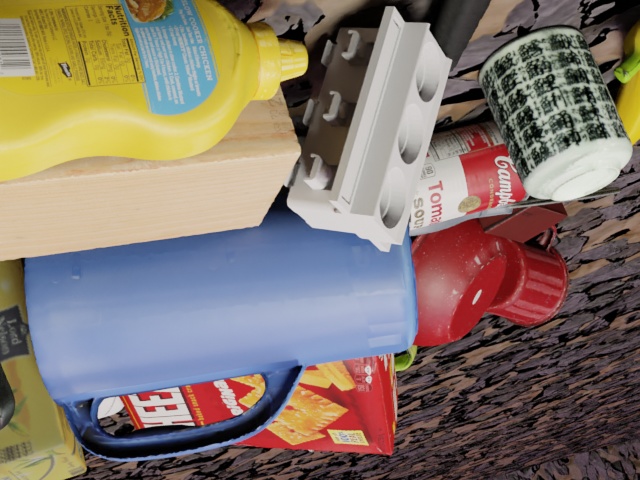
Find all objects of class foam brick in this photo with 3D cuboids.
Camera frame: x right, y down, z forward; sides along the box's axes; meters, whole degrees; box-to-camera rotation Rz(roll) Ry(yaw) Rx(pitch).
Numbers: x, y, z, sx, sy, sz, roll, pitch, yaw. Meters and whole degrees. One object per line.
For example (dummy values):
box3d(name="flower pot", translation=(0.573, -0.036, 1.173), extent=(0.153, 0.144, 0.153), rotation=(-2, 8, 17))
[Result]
box3d(name="foam brick", translation=(0.174, -0.035, 0.946), extent=(0.053, 0.051, 0.078), rotation=(-32, 156, 28))

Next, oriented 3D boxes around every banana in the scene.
box3d(name="banana", translation=(0.236, -0.119, 0.790), extent=(0.069, 0.037, 0.197), rotation=(-45, 161, 3))

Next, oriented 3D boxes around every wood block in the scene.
box3d(name="wood block", translation=(-0.128, -0.053, 0.593), extent=(0.205, 0.090, 0.091), rotation=(-8, 157, -24))

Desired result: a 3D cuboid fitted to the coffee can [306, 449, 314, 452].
box3d(name="coffee can", translation=(-0.059, 0.130, 1.006), extent=(0.140, 0.102, 0.103), rotation=(16, 160, 8))

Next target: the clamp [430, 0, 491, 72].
box3d(name="clamp", translation=(0.114, -0.170, 0.578), extent=(0.165, 0.036, 0.209), rotation=(-23, 158, 11))

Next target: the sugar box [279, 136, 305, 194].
box3d(name="sugar box", translation=(-0.005, 0.001, 0.797), extent=(0.093, 0.048, 0.176), rotation=(8, 141, -5))

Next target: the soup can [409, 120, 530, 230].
box3d(name="soup can", translation=(0.103, -0.051, 0.825), extent=(0.102, 0.068, 0.068), rotation=(-15, 159, -8))

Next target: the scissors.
box3d(name="scissors", translation=(0.136, -0.032, 0.886), extent=(0.201, 0.016, 0.096), rotation=(-11, -163, -8))

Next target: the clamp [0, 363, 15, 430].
box3d(name="clamp", translation=(-0.230, 0.022, 0.593), extent=(0.120, 0.171, 0.039), rotation=(17, 139, -41))

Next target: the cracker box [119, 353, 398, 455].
box3d(name="cracker box", translation=(-0.051, 0.099, 0.828), extent=(0.214, 0.072, 0.164), rotation=(1, 143, 9))

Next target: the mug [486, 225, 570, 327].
box3d(name="mug", translation=(0.202, 0.029, 1.097), extent=(0.081, 0.093, 0.117), rotation=(15, 111, -48))

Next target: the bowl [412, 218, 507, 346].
box3d(name="bowl", translation=(0.121, 0.039, 0.968), extent=(0.161, 0.055, 0.162), rotation=(-42, 151, -30))

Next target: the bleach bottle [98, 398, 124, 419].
box3d(name="bleach bottle", translation=(-0.253, 0.137, 0.861), extent=(0.250, 0.068, 0.103), rotation=(-8, 152, -40))

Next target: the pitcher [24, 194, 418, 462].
box3d(name="pitcher", translation=(-0.061, 0.042, 0.700), extent=(0.243, 0.145, 0.149), rotation=(-6, 121, 1))

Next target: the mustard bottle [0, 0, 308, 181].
box3d(name="mustard bottle", translation=(-0.095, -0.085, 0.531), extent=(0.191, 0.096, 0.058), rotation=(-9, 155, -24))
